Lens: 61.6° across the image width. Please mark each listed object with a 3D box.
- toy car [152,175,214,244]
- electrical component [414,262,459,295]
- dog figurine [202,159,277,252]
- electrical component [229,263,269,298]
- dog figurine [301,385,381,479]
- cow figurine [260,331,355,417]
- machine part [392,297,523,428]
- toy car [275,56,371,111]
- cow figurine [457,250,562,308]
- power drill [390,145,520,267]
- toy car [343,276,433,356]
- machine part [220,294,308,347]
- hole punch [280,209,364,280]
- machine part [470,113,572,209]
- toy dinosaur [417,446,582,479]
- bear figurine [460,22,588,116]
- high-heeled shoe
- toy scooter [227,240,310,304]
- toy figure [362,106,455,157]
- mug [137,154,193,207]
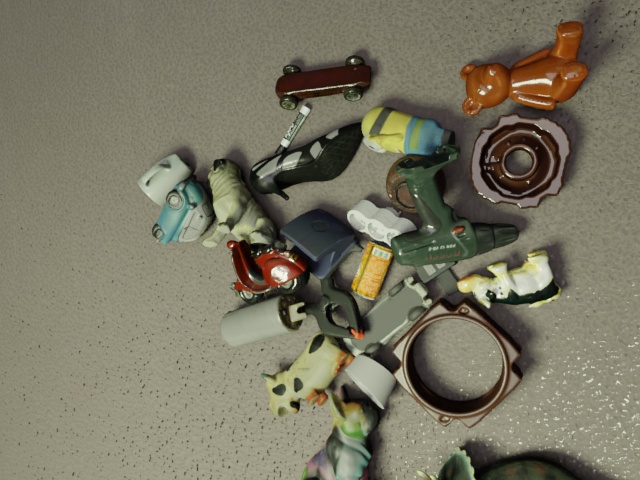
[{"bbox_3d":[-0.284,-0.052,1.156,0.103,0.109,0.161,30,108,-2],"label":"toy car"},{"bbox_3d":[0.220,0.051,1.020,0.075,0.047,0.119,-32,79,16],"label":"electrical component"},{"bbox_3d":[-0.156,-0.072,1.127,0.121,0.172,0.190,-26,50,40],"label":"dog figurine"},{"bbox_3d":[-0.140,0.084,1.135,0.102,0.045,0.078,-7,89,18],"label":"electrical component"},{"bbox_3d":[0.033,0.402,1.049,0.192,0.108,0.219,-13,81,20],"label":"dog figurine"},{"bbox_3d":[-0.034,0.270,1.074,0.127,0.085,0.195,38,92,35],"label":"cow figurine"},{"bbox_3d":[0.250,0.223,0.989,0.201,0.087,0.201,45,102,14],"label":"machine part"},{"bbox_3d":[0.006,-0.315,1.089,0.202,0.053,0.089,-3,68,17],"label":"toy car"},{"bbox_3d":[0.341,0.085,0.973,0.167,0.068,0.098,-20,90,18],"label":"cow figurine"},{"bbox_3d":[0.225,-0.058,0.941,0.232,0.086,0.207,-18,115,0],"label":"power drill"},{"bbox_3d":[0.128,0.151,1.038,0.201,0.056,0.073,-44,76,20],"label":"toy car"},{"bbox_3d":[-0.120,0.163,1.088,0.243,0.079,0.079,-20,83,36],"label":"machine part"},{"bbox_3d":[-0.002,-0.003,1.048,0.142,0.092,0.116,35,76,33],"label":"hole punch"},{"bbox_3d":[0.360,-0.140,0.973,0.180,0.056,0.179,0,91,19],"label":"machine part"},{"bbox_3d":[0.361,0.450,0.941,0.405,0.131,0.192,-15,86,11],"label":"toy dinosaur"},{"bbox_3d":[0.349,-0.292,0.944,0.196,0.131,0.120,2,72,13],"label":"bear figurine"},{"bbox_3d":[-0.031,-0.175,1.107,0.249,0.086,0.145,-40,47,-4],"label":"high-heeled shoe"},{"bbox_3d":[-0.112,0.047,1.038,0.184,0.075,0.135,-20,106,35],"label":"toy scooter"},{"bbox_3d":[0.167,-0.202,1.023,0.180,0.082,0.089,12,74,25],"label":"toy figure"},{"bbox_3d":[-0.340,-0.141,1.174,0.107,0.109,0.081,-43,72,-1],"label":"mug"}]
